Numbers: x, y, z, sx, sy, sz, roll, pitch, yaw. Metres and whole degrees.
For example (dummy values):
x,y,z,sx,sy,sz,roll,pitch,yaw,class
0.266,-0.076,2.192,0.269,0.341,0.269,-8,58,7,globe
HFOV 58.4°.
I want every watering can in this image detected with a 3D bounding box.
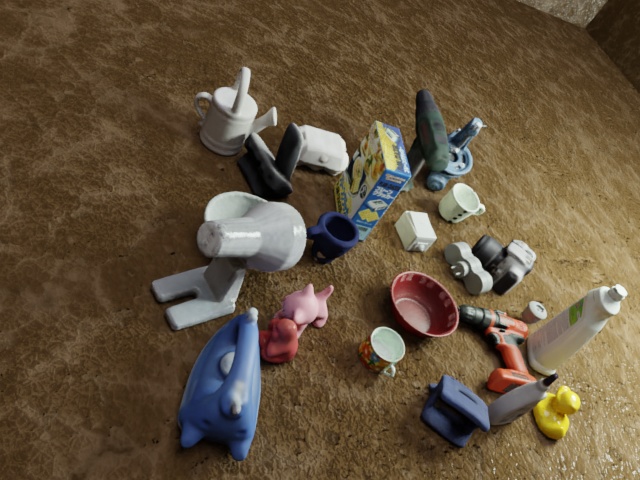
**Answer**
x,y,z,sx,sy,sz,roll,pitch,yaw,class
-0.180,-0.285,1.241,0.173,0.194,0.100,-2,52,-33,watering can

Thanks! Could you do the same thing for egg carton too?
x,y,z,sx,sy,sz,roll,pitch,yaw,class
-0.004,-0.215,1.377,0.151,0.069,0.107,11,46,-23,egg carton

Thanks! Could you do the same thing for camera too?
x,y,z,sx,sy,sz,roll,pitch,yaw,class
0.447,0.038,1.399,0.136,0.100,0.143,41,42,9,camera

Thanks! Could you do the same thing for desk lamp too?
x,y,z,sx,sy,sz,roll,pitch,yaw,class
-0.147,0.035,0.948,0.204,0.213,0.117,-16,61,-41,desk lamp

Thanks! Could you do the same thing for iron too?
x,y,z,sx,sy,sz,roll,pitch,yaw,class
-0.128,0.188,0.871,0.119,0.141,0.258,20,44,-15,iron

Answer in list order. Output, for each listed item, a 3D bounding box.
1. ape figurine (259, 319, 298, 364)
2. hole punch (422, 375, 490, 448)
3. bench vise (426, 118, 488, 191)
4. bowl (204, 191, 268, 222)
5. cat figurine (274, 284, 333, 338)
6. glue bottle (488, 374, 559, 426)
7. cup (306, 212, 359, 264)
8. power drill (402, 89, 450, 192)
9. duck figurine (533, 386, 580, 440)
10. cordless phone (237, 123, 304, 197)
x,y,z,sx,sy,sz,roll,pitch,yaw,class
-0.066,0.164,0.968,0.076,0.092,0.078,36,42,3,ape figurine
0.253,0.300,1.041,0.108,0.091,0.101,36,42,3,hole punch
0.358,-0.261,1.533,0.122,0.219,0.207,18,44,-17,bench vise
-0.148,-0.009,1.092,0.168,0.074,0.167,17,44,-17,bowl
-0.024,0.118,1.019,0.128,0.117,0.067,-24,66,-43,cat figurine
0.384,0.293,1.067,0.078,0.173,0.037,3,50,-29,glue bottle
0.011,0.004,1.163,0.118,0.095,0.091,-3,53,-33,cup
0.244,-0.236,1.448,0.076,0.208,0.229,7,48,-27,power drill
0.483,0.341,1.150,0.077,0.086,0.104,28,42,-6,duck figurine
-0.092,-0.194,1.217,0.094,0.185,0.147,-14,59,-39,cordless phone
